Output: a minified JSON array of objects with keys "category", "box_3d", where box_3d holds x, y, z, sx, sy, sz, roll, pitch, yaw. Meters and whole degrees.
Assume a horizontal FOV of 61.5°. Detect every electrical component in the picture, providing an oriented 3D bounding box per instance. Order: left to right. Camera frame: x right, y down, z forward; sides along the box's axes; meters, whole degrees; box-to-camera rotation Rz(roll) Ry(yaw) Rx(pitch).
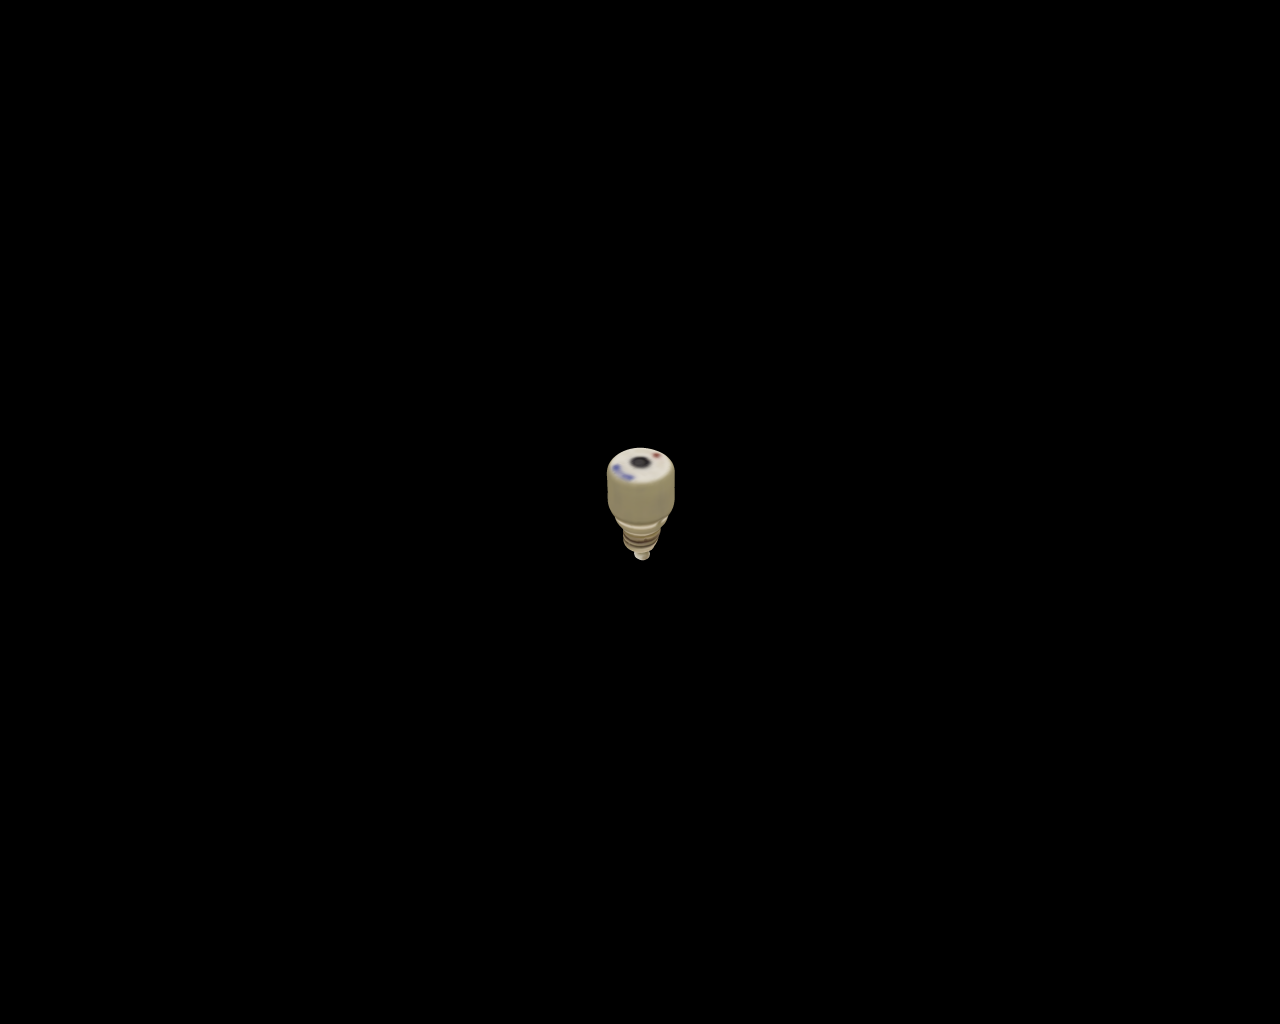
[{"category":"electrical component","box_3d":[0.001,-0.003,0.650,0.040,0.078,0.040,0,38,0]}]
